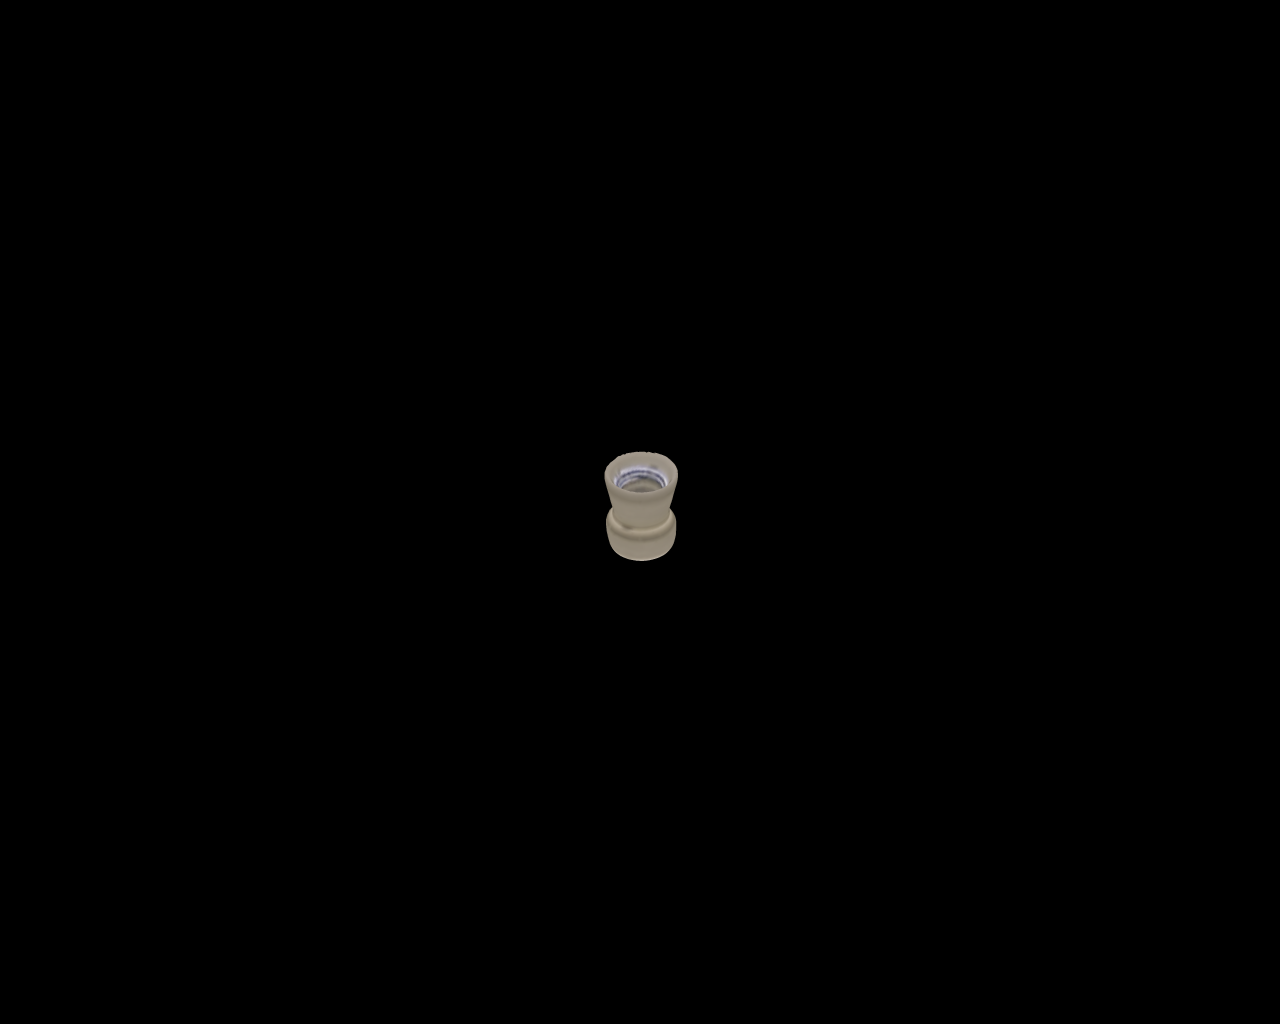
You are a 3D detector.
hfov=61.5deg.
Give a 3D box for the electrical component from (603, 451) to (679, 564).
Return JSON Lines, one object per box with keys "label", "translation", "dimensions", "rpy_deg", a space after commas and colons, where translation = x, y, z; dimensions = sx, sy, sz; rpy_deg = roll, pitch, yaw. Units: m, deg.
{"label": "electrical component", "translation": [0.001, -0.003, 0.650], "dimensions": [0.045, 0.055, 0.045], "rpy_deg": [0, 38, 0]}
